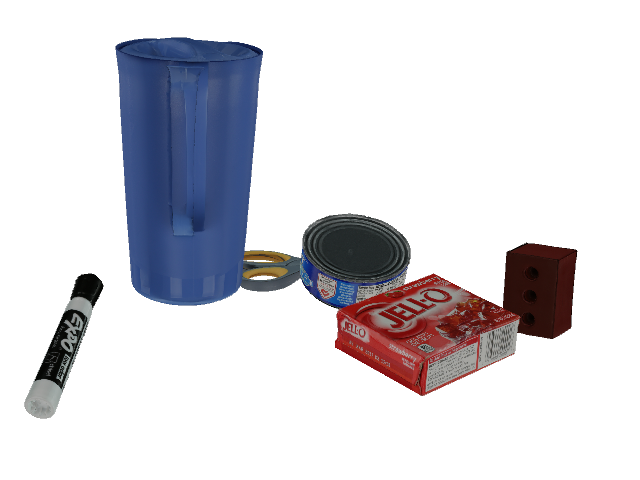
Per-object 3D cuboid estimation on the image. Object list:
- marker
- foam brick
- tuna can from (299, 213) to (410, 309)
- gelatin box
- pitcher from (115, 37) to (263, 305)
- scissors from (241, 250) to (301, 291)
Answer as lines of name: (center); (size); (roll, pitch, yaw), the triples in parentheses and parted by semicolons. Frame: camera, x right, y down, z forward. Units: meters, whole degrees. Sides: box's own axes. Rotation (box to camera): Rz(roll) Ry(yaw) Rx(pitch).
marker: (-0.161, 0.063, 0.678); (0.020, 0.020, 0.121); (0, 38, 7)
foam brick: (0.204, 0.046, 0.993); (0.053, 0.078, 0.051); (9, 16, 31)
tuna can: (0.026, 0.017, 0.843); (0.086, 0.034, 0.086); (5, 37, -4)
gelatin box: (0.065, 0.055, 0.649); (0.089, 0.030, 0.073); (-16, 31, -39)
pitcher: (-0.124, -0.063, 0.997); (0.145, 0.243, 0.148); (17, 23, 37)
scissors: (-0.005, 0.035, 1.163); (0.202, 0.016, 0.096); (4, 23, 5)
